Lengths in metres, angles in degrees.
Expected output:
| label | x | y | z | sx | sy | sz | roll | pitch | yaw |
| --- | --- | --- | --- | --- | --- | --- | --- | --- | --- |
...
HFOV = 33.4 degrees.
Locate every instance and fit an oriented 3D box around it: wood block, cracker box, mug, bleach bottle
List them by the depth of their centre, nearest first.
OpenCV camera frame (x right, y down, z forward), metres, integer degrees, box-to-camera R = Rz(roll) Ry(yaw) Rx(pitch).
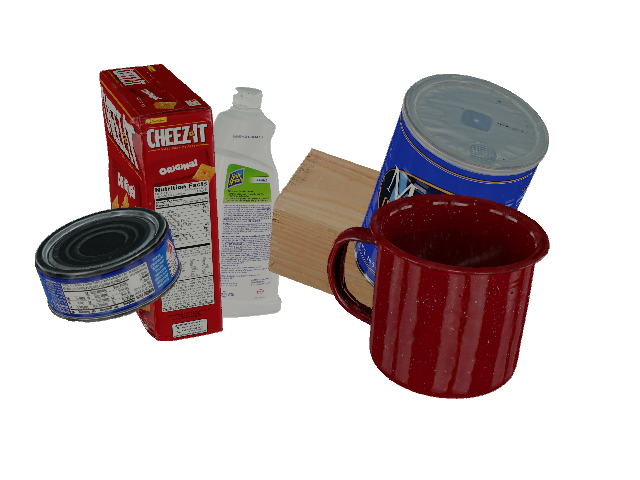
| label | x | y | z | sx | sy | sz | roll | pitch | yaw |
| --- | --- | --- | --- | --- | --- | --- | --- | --- | --- |
| mug | 0.058 | 0.028 | 0.574 | 0.117 | 0.081 | 0.093 | 13 | 27 | 17 |
| wood block | 0.066 | 0.006 | 0.963 | 0.206 | 0.091 | 0.090 | 20 | 46 | 13 |
| cracker box | -0.150 | -0.037 | 0.980 | 0.072 | 0.214 | 0.164 | -10 | 25 | -20 |
| bleach bottle | -0.084 | -0.043 | 1.182 | 0.102 | 0.251 | 0.068 | -3 | 19 | -30 |

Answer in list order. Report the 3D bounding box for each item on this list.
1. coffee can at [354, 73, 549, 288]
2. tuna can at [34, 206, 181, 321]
| label | x | y | z | sx | sy | sz | roll | pitch | yaw |
| --- | --- | --- | --- | --- | --- | --- | --- | --- | --- |
| coffee can | 0.090 | -0.033 | 0.765 | 0.102 | 0.140 | 0.103 | 9 | 43 | -9 |
| tuna can | -0.132 | 0.013 | 0.660 | 0.086 | 0.034 | 0.086 | -9 | 28 | 5 |
